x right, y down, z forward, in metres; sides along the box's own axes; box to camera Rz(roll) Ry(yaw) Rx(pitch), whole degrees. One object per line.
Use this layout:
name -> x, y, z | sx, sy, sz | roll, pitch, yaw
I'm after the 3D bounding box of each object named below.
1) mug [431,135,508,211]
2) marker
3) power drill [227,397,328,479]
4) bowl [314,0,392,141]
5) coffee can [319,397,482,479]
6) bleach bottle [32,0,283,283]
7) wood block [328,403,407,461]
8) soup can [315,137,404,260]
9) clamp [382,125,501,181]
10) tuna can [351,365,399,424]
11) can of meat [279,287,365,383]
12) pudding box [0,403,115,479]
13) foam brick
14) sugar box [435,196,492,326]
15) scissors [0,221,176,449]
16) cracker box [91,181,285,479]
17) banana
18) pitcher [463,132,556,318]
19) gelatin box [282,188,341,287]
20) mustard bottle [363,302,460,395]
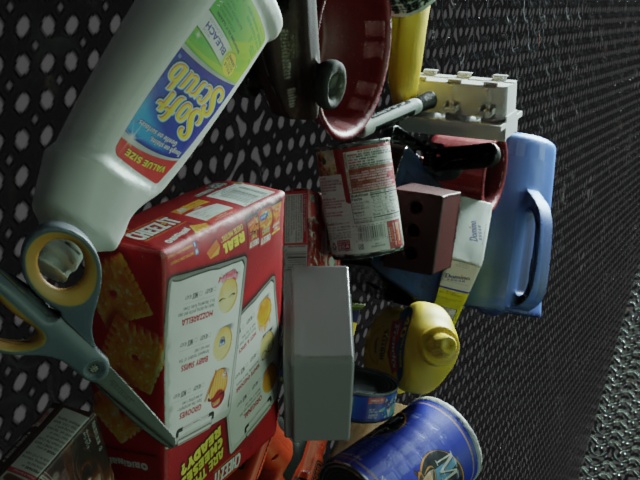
mug -> 0.180, -0.088, 1.303 | 0.117, 0.082, 0.093 | -33, 129, -58
marker -> 0.080, -0.131, 1.100 | 0.120, 0.020, 0.020 | -26, 126, -39
power drill -> -0.053, 0.222, 0.963 | 0.187, 0.057, 0.184 | 57, 46, -62
bowl -> 0.007, -0.169, 0.920 | 0.161, 0.055, 0.162 | -39, 135, -55
coffee can -> 0.081, 0.236, 1.080 | 0.140, 0.103, 0.103 | -27, 127, -36
bleach bottle -> -0.112, -0.081, 0.694 | 0.250, 0.068, 0.102 | -64, 151, -24
wood block -> 0.052, 0.285, 1.179 | 0.205, 0.090, 0.091 | -56, 146, -40
soup can -> 0.036, -0.037, 0.958 | 0.068, 0.069, 0.102 | -18, 100, -63
clamp -> 0.110, -0.090, 1.141 | 0.172, 0.120, 0.039 | 152, -46, -76
tuna can -> 0.036, 0.157, 1.093 | 0.086, 0.086, 0.034 | -16, 116, -63
can of meat -> -0.005, 0.093, 1.009 | 0.102, 0.058, 0.084 | 10, 94, -65
pudding box -> -0.174, 0.176, 0.695 | 0.090, 0.039, 0.113 | -53, 146, -44
foam brick -> 0.098, -0.011, 1.017 | 0.051, 0.053, 0.078 | -13, 111, -61
sugar box -> 0.165, 0.035, 1.293 | 0.176, 0.048, 0.093 | 105, 0, -58
scissors -> -0.132, 0.058, 0.650 | 0.096, 0.016, 0.201 | -49, 129, 6
cracker box -> -0.096, 0.078, 0.786 | 0.164, 0.072, 0.214 | -32, 130, -57
banana -> 0.099, -0.232, 1.117 | 0.069, 0.037, 0.198 | 5, 96, -66
pitcher -> 0.251, -0.018, 1.425 | 0.144, 0.149, 0.243 | 15, 83, -66
gelatin box -> -0.006, 0.001, 0.977 | 0.073, 0.030, 0.089 | 14, 75, -65
mustard bottle -> 0.101, 0.115, 1.129 | 0.192, 0.058, 0.096 | 155, -52, -73
